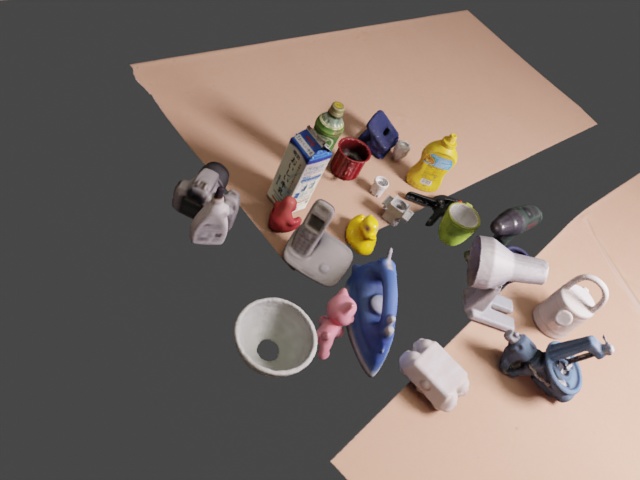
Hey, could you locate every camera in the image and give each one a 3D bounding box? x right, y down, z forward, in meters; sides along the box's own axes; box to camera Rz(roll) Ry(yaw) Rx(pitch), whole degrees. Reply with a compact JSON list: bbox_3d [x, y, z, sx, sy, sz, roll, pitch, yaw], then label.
[{"bbox_3d":[-0.238,-0.113,1.285,0.143,0.100,0.137,25,48,-4],"label":"camera"}]

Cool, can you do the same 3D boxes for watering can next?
[{"bbox_3d":[0.619,0.161,1.399,0.101,0.194,0.173,30,48,0],"label":"watering can"}]

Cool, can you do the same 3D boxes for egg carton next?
[{"bbox_3d":[0.240,0.285,1.211,0.150,0.069,0.107,45,49,13],"label":"egg carton"}]

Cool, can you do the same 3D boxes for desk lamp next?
[{"bbox_3d":[0.416,0.097,1.343,0.203,0.213,0.118,20,48,-9],"label":"desk lamp"}]

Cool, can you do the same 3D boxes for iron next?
[{"bbox_3d":[0.130,0.147,1.221,0.119,0.141,0.258,12,50,-15],"label":"iron"}]

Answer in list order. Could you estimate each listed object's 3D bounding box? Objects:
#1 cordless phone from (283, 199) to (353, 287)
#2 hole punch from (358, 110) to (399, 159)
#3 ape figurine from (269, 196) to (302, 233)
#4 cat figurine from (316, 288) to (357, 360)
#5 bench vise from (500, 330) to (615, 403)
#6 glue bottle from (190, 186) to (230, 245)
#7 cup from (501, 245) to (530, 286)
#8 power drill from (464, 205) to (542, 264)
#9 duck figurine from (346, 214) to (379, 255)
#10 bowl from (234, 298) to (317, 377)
[{"bbox_3d":[0.011,0.004,1.250,0.147,0.185,0.094,30,48,0],"label":"cordless phone"},{"bbox_3d":[0.175,-0.302,1.631,0.101,0.091,0.109,34,48,3],"label":"hole punch"},{"bbox_3d":[-0.078,-0.065,1.327,0.076,0.092,0.077,-22,65,-36],"label":"ape figurine"},{"bbox_3d":[0.031,0.165,1.177,0.067,0.117,0.128,34,48,4],"label":"cat figurine"},{"bbox_3d":[0.512,0.262,1.253,0.207,0.219,0.121,20,48,-9],"label":"bench vise"},{"bbox_3d":[-0.222,-0.053,1.196,0.078,0.173,0.037,3,53,-22],"label":"glue bottle"},{"bbox_3d":[0.473,0.069,1.472,0.118,0.095,0.092,30,48,0],"label":"cup"},{"bbox_3d":[0.458,-0.008,1.449,0.230,0.208,0.075,-24,66,-36],"label":"power drill"},{"bbox_3d":[0.111,-0.027,1.387,0.078,0.086,0.104,5,52,-21],"label":"duck figurine"},{"bbox_3d":[-0.093,0.201,1.121,0.168,0.074,0.167,13,50,-15],"label":"bowl"}]
